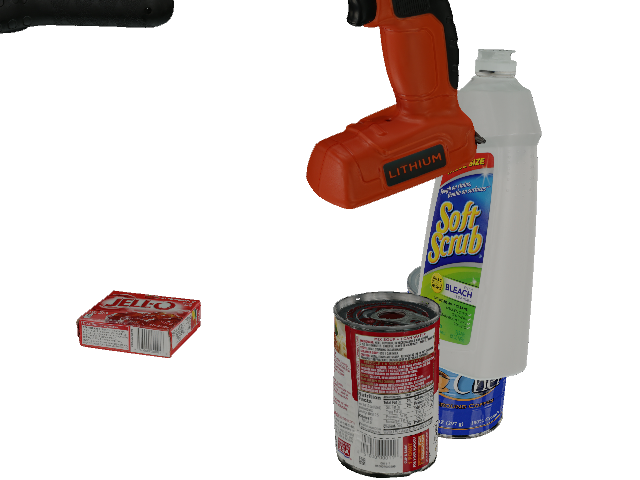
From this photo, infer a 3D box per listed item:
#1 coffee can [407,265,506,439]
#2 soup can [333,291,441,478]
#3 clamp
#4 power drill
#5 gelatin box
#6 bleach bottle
[{"bbox_3d":[0.130,0.103,1.024,0.103,0.140,0.103,1,25,-1],"label":"coffee can"},{"bbox_3d":[0.043,0.091,0.681,0.068,0.102,0.068,-1,15,0],"label":"soup can"},{"bbox_3d":[-0.175,-0.142,0.608,0.171,0.039,0.120,-5,23,-12],"label":"clamp"},{"bbox_3d":[0.024,-0.115,0.595,0.184,0.188,0.057,-20,36,-22],"label":"power drill"},{"bbox_3d":[-0.161,0.073,0.950,0.089,0.030,0.073,6,19,14],"label":"gelatin box"},{"bbox_3d":[0.124,-0.023,0.840,0.067,0.251,0.103,-7,15,-34],"label":"bleach bottle"}]
